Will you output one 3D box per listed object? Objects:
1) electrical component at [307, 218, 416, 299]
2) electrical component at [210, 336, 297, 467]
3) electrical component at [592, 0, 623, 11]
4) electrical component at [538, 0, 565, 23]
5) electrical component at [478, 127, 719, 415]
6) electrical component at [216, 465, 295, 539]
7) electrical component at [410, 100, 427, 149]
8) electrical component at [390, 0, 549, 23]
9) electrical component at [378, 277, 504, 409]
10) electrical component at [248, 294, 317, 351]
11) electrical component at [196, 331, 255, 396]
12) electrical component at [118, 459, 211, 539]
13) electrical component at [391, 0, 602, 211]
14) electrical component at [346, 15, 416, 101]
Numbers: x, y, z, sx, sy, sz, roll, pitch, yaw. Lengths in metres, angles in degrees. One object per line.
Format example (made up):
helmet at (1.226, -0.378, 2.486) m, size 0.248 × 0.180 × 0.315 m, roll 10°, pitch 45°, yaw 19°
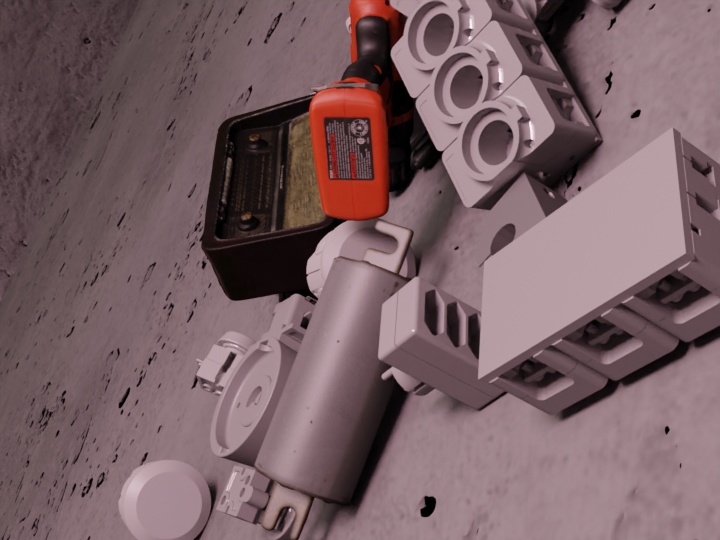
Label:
electrical component at (0.000, 0.000, 0.867) m, size 0.051 × 0.080 × 0.080 m, roll -21°, pitch 45°, yaw 64°
electrical component at (-0.072, 0.117, 0.903) m, size 0.108 × 0.060 × 0.108 m, roll -45°, pitch 28°, yaw 32°
electrical component at (0.186, -0.223, 0.782) m, size 0.055 × 0.045 × 0.045 m, roll -49°, pitch 26°, yaw 27°
electrical component at (0.154, -0.267, 0.890) m, size 0.099 × 0.048 × 0.099 m, roll -50°, pitch 25°, yaw 24°
electrical component at (0.139, 0.007, 0.593) m, size 0.150 × 0.062 × 0.089 m, roll -39°, pitch 32°, yaw 42°
electrical component at (-0.074, 0.182, 0.839) m, size 0.066 × 0.055 × 0.048 m, roll -9°, pitch 55°, yaw 62°
electrical component at (0.025, -0.146, 1.018) m, size 0.099 × 0.048 × 0.099 m, roll -50°, pitch 26°, yaw 25°
electrical component at (0.114, -0.257, 0.814) m, size 0.186 × 0.105 × 0.060 m, roll -58°, pitch -1°, yaw 30°
electrical component at (0.045, 0.057, 0.702) m, size 0.076 × 0.083 × 0.047 m, roll -41°, pitch 30°, yaw 39°
electrical component at (-0.060, 0.059, 0.970) m, size 0.081 × 0.042 × 0.063 m, roll -29°, pitch 35°, yaw 50°
electrical component at (-0.125, 0.094, 1.048) m, size 0.048 × 0.066 × 0.055 m, roll 88°, pitch -153°, yaw -62°
electrical component at (-0.182, 0.215, 0.996) m, size 0.051 × 0.080 × 0.080 m, roll -15°, pitch 50°, yaw 66°
electrical component at (0.090, -0.126, 0.765) m, size 0.089 × 0.062 × 0.150 m, roll -43°, pitch 57°, yaw 35°
electrical component at (0.063, -0.215, 0.932) m, size 0.109 × 0.109 × 0.056 m, roll -39°, pitch 10°, yaw 41°
